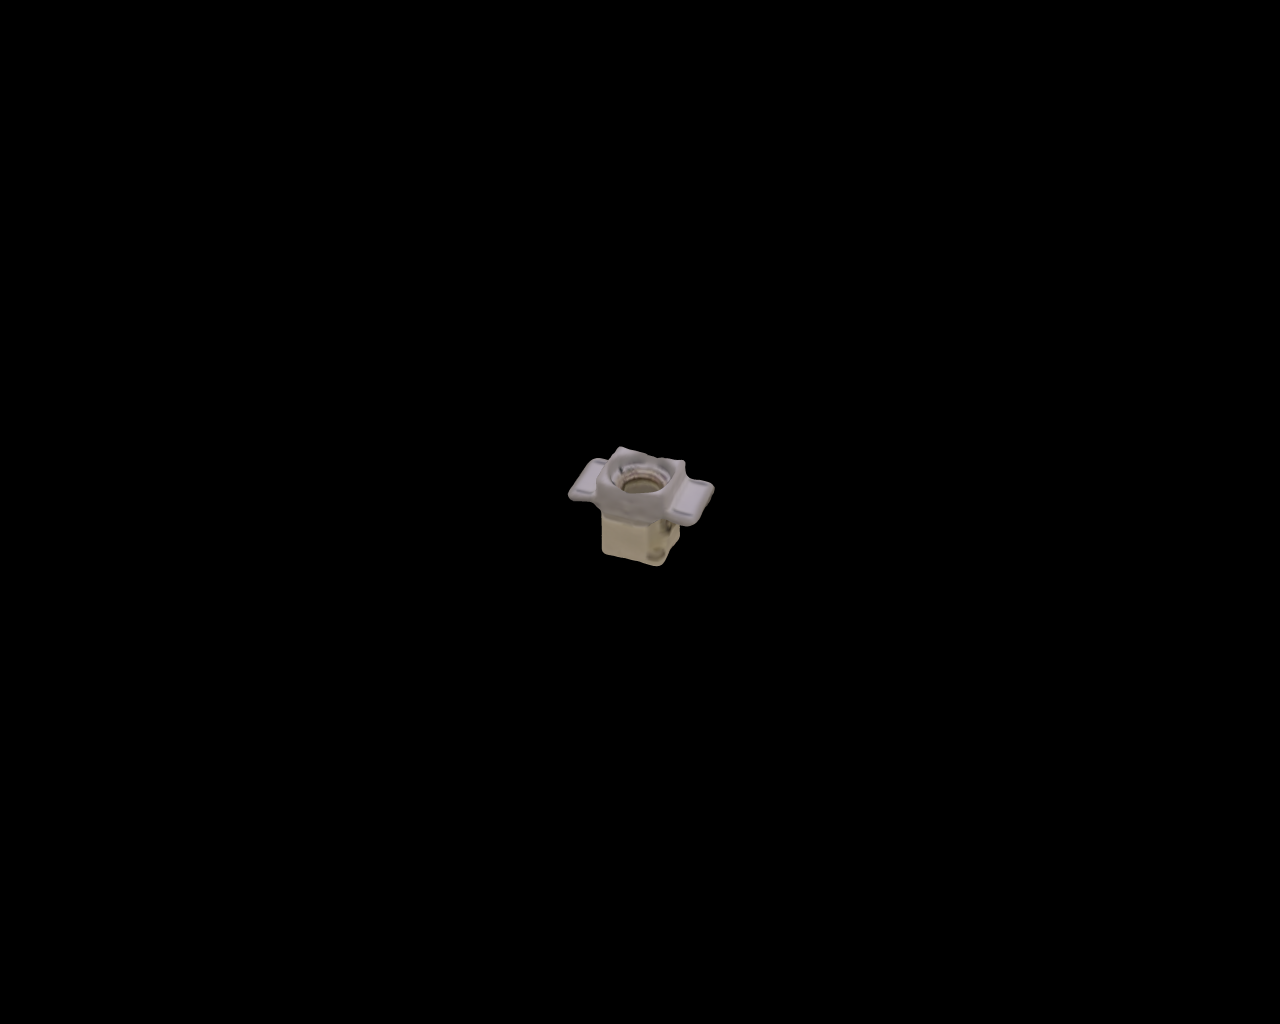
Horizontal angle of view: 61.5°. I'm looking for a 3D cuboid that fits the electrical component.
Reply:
[{"bbox_3d":[0.001,-0.003,0.650,0.081,0.063,0.042,14,40,17],"label":"electrical component"}]
